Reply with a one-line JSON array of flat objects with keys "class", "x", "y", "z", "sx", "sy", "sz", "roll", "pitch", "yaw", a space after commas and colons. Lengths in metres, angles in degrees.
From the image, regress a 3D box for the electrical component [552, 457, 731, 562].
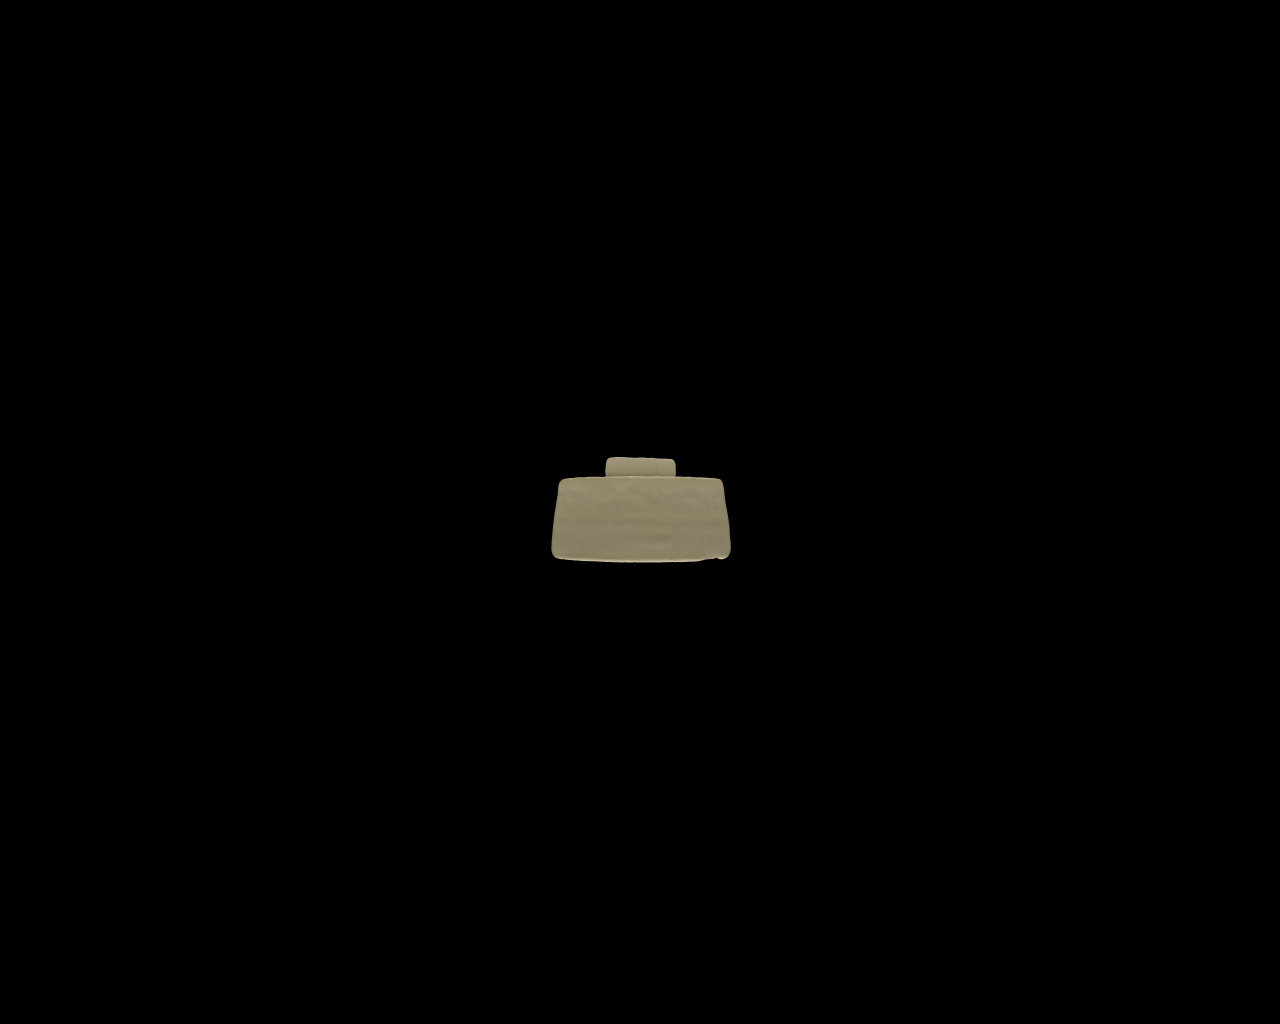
[{"class": "electrical component", "x": 0.001, "y": -0.003, "z": 0.650, "sx": 0.108, "sy": 0.060, "sz": 0.108, "roll": 0, "pitch": 0, "yaw": 0}]
